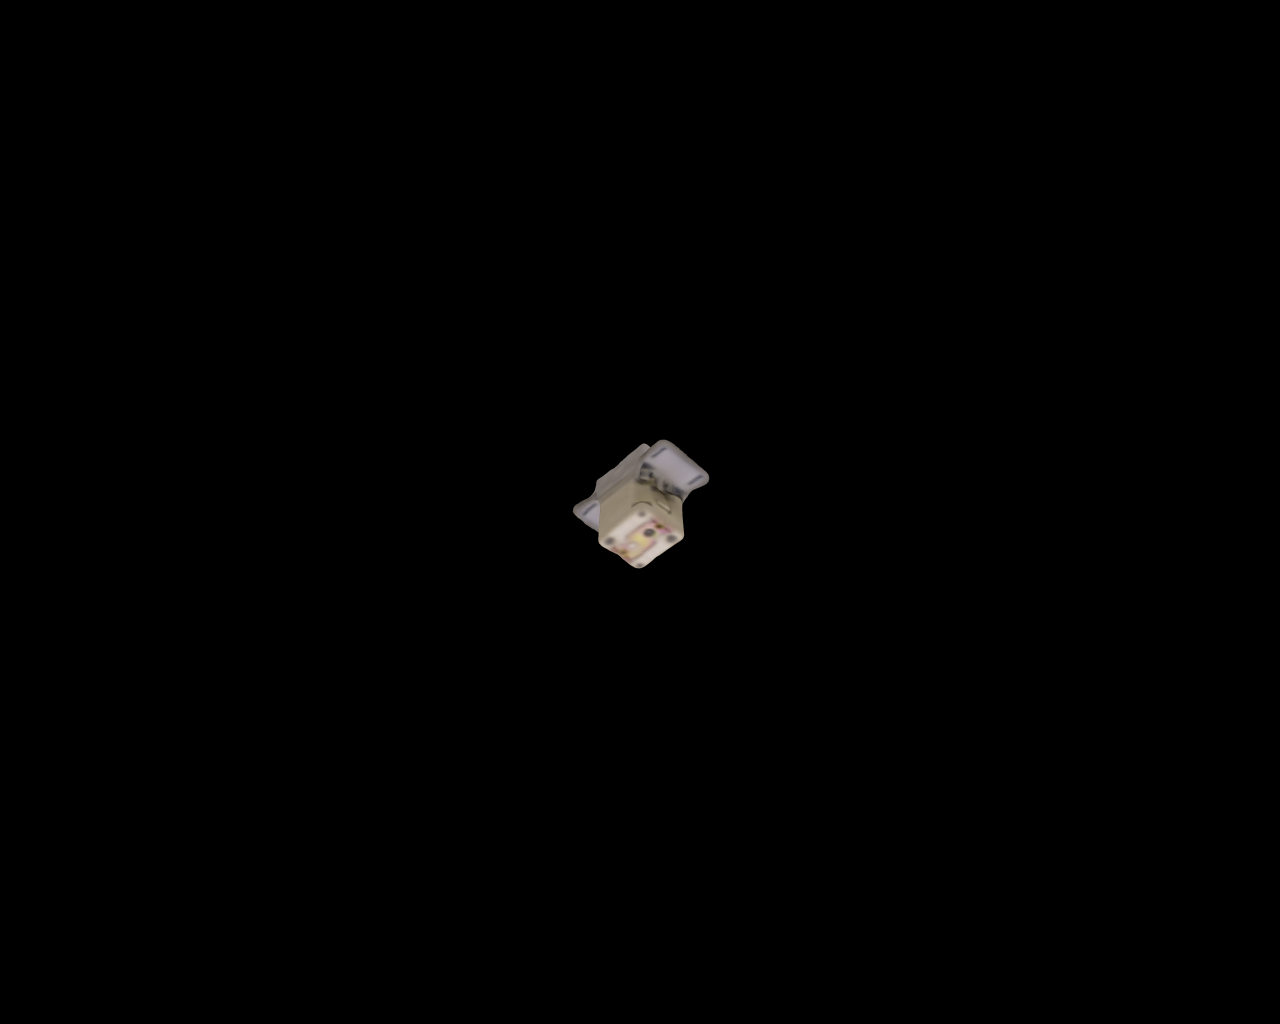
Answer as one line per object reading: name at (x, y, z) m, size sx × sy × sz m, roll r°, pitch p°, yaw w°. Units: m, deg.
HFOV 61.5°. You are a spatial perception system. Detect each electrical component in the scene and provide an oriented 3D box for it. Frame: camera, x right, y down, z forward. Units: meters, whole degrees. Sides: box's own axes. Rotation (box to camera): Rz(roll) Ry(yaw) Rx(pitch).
electrical component at (0.001, -0.003, 0.650) m, size 0.042 × 0.064 × 0.081 m, roll 36°, pitch -58°, yaw -27°
